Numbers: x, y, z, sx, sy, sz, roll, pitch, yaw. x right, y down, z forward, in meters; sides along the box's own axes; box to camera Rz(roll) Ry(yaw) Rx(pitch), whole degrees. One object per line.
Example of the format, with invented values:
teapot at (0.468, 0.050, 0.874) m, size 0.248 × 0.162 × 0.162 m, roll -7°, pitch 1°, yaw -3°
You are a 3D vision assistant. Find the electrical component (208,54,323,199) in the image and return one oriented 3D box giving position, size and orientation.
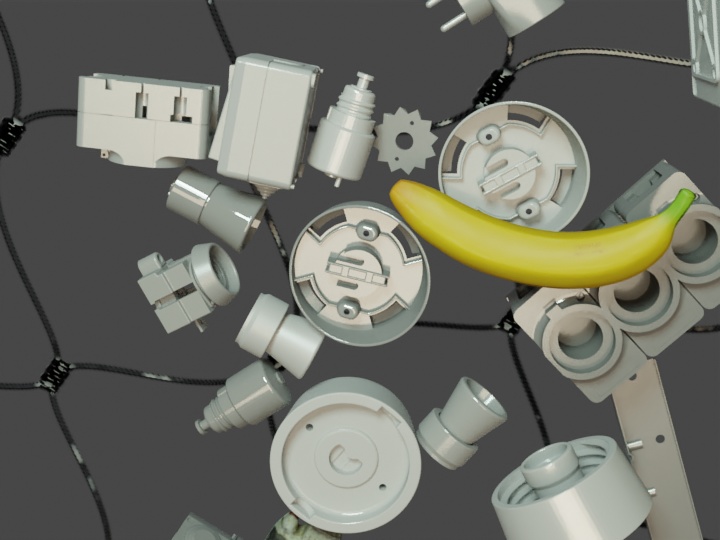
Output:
electrical component at (-0.066, -0.097, 0.739) m, size 0.061 × 0.061 × 0.096 m, roll 12°, pitch 104°, yaw 0°

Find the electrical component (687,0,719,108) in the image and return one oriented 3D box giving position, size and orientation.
electrical component at (0.245, -0.161, 0.683) m, size 0.056 × 0.108 × 0.108 m, roll -6°, pitch 103°, yaw 7°

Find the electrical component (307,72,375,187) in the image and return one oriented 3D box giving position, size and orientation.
electrical component at (-0.008, -0.098, 0.747) m, size 0.040 × 0.040 × 0.078 m, roll 19°, pitch 104°, yaw -2°

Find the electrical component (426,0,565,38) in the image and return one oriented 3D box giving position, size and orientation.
electrical component at (0.083, -0.190, 0.718) m, size 0.079 × 0.043 × 0.077 m, roll -31°, pitch 100°, yaw 10°

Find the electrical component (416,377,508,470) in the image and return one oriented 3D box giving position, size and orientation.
electrical component at (0.074, 0.113, 0.792) m, size 0.045 × 0.045 × 0.055 m, roll 39°, pitch 103°, yaw -6°

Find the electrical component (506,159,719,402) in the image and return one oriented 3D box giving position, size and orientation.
electrical component at (0.189, 0.009, 0.752) m, size 0.150 × 0.061 × 0.089 m, roll -42°, pitch 98°, yaw 12°

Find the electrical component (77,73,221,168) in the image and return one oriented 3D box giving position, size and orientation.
electrical component at (-0.147, -0.103, 0.748) m, size 0.089 × 0.050 × 0.055 m, roll 6°, pitch 104°, yaw 2°

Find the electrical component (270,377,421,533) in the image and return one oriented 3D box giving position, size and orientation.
electrical component at (-0.009, 0.131, 0.793) m, size 0.108 × 0.060 × 0.108 m, roll 1°, pitch 104°, yaw 3°

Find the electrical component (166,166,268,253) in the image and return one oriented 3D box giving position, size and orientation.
electrical component at (-0.104, -0.046, 0.766) m, size 0.065 × 0.044 × 0.044 m, roll 28°, pitch 104°, yaw 1°

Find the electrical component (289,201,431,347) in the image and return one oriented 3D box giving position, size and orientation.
electrical component at (0.000, 0.000, 0.758) m, size 0.099 × 0.064 × 0.099 m, roll 1°, pitch 104°, yaw 3°

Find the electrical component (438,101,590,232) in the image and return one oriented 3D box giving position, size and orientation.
electrical component at (0.103, -0.068, 0.736) m, size 0.099 × 0.064 × 0.099 m, roll 1°, pitch 104°, yaw 3°

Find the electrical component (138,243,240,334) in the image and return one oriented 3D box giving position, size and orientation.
electrical component at (-0.121, 0.010, 0.778) m, size 0.055 × 0.048 × 0.066 m, roll -25°, pitch 101°, yaw 16°

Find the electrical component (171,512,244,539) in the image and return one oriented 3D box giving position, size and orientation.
electrical component at (-0.127, 0.228, 0.814) m, size 0.051 × 0.080 × 0.080 m, roll 31°, pitch 103°, yaw 1°

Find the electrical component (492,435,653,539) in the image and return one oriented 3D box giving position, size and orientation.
electrical component at (0.146, 0.159, 0.770) m, size 0.108 × 0.108 × 0.060 m, roll -27°, pitch 95°, yaw 9°

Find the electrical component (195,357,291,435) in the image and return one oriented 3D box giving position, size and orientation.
electrical component at (-0.088, 0.098, 0.799) m, size 0.078 × 0.040 × 0.040 m, roll -32°, pitch 100°, yaw 10°

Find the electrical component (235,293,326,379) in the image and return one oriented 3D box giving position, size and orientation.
electrical component at (-0.057, 0.047, 0.783) m, size 0.055 × 0.045 × 0.045 m, roll 28°, pitch 104°, yaw -3°
